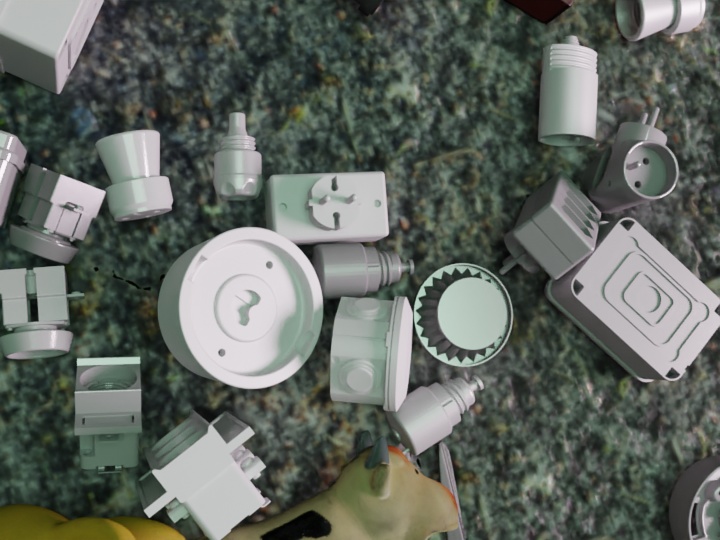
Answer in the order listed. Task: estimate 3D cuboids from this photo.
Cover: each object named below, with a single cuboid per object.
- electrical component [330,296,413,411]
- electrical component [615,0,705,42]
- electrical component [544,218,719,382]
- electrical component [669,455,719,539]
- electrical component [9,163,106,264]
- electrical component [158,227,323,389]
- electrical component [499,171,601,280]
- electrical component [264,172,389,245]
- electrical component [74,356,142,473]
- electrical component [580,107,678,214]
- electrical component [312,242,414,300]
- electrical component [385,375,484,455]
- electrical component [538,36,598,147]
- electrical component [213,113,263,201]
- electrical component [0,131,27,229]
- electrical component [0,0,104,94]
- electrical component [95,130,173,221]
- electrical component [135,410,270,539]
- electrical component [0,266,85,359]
[{"bbox_3d":[0.009,0.057,0.752,0.051,0.080,0.080,5,84,6],"label":"electrical component"},{"bbox_3d":[0.236,-0.206,0.846,0.055,0.045,0.045,-12,88,-14],"label":"electrical component"},{"bbox_3d":[0.206,0.023,0.813,0.113,0.057,0.078,42,79,-7],"label":"electrical component"},{"bbox_3d":[0.288,0.186,0.814,0.099,0.064,0.099,1,85,-12],"label":"electrical component"},{"bbox_3d":[-0.208,-0.037,0.729,0.048,0.066,0.055,22,89,-44],"label":"electrical component"},{"bbox_3d":[-0.087,0.027,0.742,0.108,0.060,0.108,3,85,-33],"label":"electrical component"},{"bbox_3d":[0.133,-0.023,0.798,0.047,0.083,0.076,47,116,-5],"label":"electrical component"},{"bbox_3d":[-0.021,-0.046,0.759,0.083,0.076,0.047,-3,86,-13],"label":"electrical component"},{"bbox_3d":[-0.167,0.096,0.717,0.042,0.081,0.063,-1,114,-11],"label":"electrical component"},{"bbox_3d":[0.208,-0.086,0.813,0.043,0.077,0.079,23,81,-9],"label":"electrical component"},{"bbox_3d":[0.000,0.000,0.778,0.078,0.040,0.040,-3,86,-13],"label":"electrical component"},{"bbox_3d":[0.055,0.101,0.782,0.078,0.040,0.040,-31,92,-13],"label":"electrical component"},{"bbox_3d":[0.160,-0.139,0.824,0.043,0.043,0.081,5,84,-12],"label":"electrical component"},{"bbox_3d":[-0.088,-0.082,0.769,0.035,0.035,0.061,0,83,-13],"label":"electrical component"},{"bbox_3d":[-0.282,-0.072,0.703,0.113,0.078,0.057,17,85,-11],"label":"electrical component"},{"bbox_3d":[-0.204,-0.185,0.715,0.056,0.109,0.108,24,81,-12],"label":"electrical component"},{"bbox_3d":[-0.156,-0.065,0.747,0.045,0.045,0.055,-12,88,-13],"label":"electrical component"},{"bbox_3d":[-0.103,0.134,0.703,0.079,0.121,0.063,-38,96,-13],"label":"electrical component"},{"bbox_3d":[-0.219,0.030,0.725,0.066,0.048,0.055,-4,79,-13],"label":"electrical component"}]
